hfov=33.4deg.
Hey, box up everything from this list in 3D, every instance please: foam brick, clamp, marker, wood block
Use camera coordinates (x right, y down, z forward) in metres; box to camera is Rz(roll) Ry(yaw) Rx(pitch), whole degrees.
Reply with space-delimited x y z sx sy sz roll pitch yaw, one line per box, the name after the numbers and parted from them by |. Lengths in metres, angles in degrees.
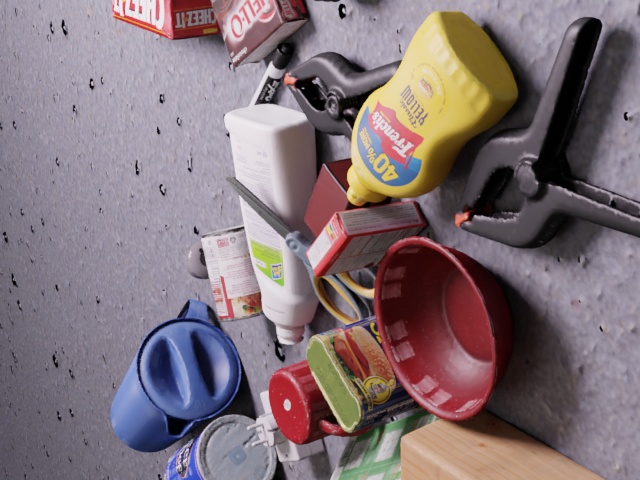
0.026 -0.033 1.013 0.051 0.052 0.078 54 143 31 | foam brick
0.030 -0.134 0.981 0.172 0.039 0.120 40 128 35 | clamp
-0.053 -0.163 1.117 0.020 0.020 0.121 62 146 21 | marker
0.164 0.225 0.868 0.206 0.090 0.091 26 125 51 | wood block
0.166 -0.060 0.795 0.210 0.036 0.164 -22 82 59 | clamp

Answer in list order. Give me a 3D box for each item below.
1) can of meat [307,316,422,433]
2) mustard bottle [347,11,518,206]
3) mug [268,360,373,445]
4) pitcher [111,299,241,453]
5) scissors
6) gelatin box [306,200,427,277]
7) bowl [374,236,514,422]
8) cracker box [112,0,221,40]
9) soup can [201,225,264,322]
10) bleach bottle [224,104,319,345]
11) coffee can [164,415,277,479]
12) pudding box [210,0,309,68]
0.045 0.125 1.019 0.102 0.083 0.057 59 149 27 | can of meat
0.076 -0.091 0.879 0.096 0.058 0.192 60 137 20 | mustard bottle
0.006 0.168 1.100 0.117 0.081 0.093 37 132 45 | mug
-0.199 0.193 1.411 0.145 0.149 0.243 53 148 6 | pitcher
-0.007 0.001 1.048 0.096 0.016 0.201 -27 102 45 | scissors
0.041 -0.002 0.967 0.073 0.089 0.030 -53 54 52 | gelatin box
0.115 0.070 0.913 0.162 0.055 0.162 30 127 50 | bowl
-0.184 -0.346 1.198 0.164 0.072 0.214 30 127 51 | cracker box
-0.093 0.036 1.216 0.069 0.068 0.102 -7 96 58 | soup can
-0.044 -0.010 1.126 0.103 0.067 0.251 25 125 50 | bleach bottle
-0.127 0.288 1.341 0.141 0.102 0.103 -44 65 55 | coffee can
-0.064 -0.239 1.084 0.114 0.039 0.090 -29 77 57 | pudding box
